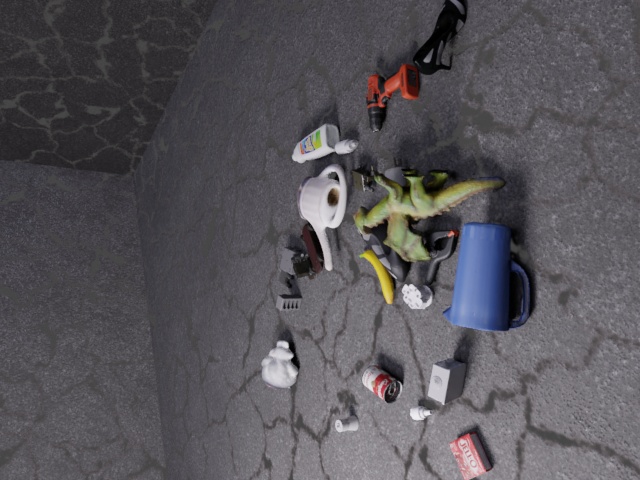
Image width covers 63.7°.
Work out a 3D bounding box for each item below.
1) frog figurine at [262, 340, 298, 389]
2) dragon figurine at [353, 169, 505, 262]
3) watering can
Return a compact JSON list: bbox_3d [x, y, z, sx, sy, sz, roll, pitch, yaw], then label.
[{"bbox_3d":[-0.140,0.451,1.866,0.138,0.122,0.159,18,93,20],"label":"frog figurine"},{"bbox_3d":[0.261,-0.062,1.346,0.411,0.123,0.240,10,104,33],"label":"dragon figurine"},{"bbox_3d":[0.005,-0.088,1.739,0.225,0.104,0.346,17,98,55],"label":"watering can"}]
